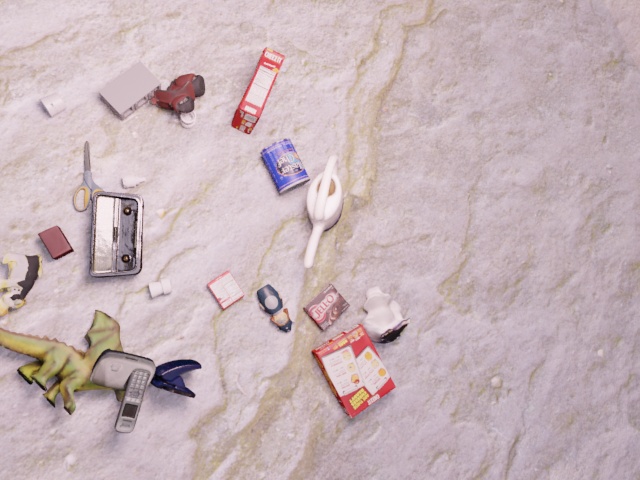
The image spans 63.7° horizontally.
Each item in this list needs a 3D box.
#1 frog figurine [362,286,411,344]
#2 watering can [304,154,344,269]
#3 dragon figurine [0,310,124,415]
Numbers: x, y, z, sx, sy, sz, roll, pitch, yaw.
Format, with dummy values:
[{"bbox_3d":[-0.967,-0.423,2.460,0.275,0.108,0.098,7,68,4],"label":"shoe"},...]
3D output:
[{"bbox_3d":[0.182,0.229,1.569,0.138,0.120,0.162,-34,55,-9],"label":"frog figurine"},{"bbox_3d":[0.005,-0.076,1.501,0.104,0.222,0.351,12,78,6],"label":"watering can"},{"bbox_3d":[-0.637,0.287,1.336,0.409,0.120,0.247,49,55,-5],"label":"dragon figurine"}]
